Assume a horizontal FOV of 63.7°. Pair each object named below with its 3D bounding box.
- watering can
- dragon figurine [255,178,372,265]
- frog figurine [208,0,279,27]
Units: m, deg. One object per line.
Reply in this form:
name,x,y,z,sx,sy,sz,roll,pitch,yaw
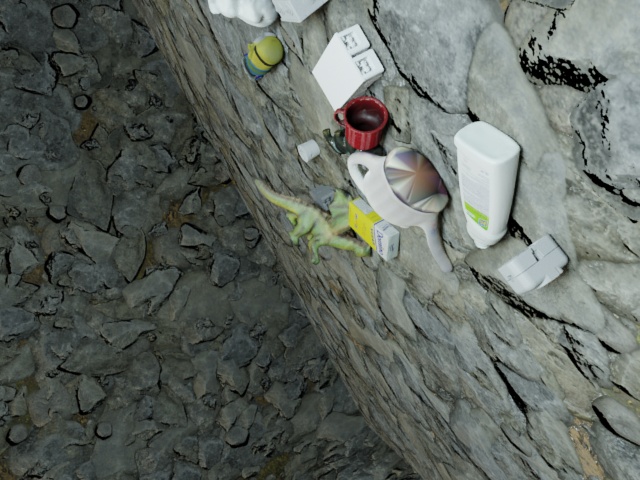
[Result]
watering can,0.199,-0.070,1.096,0.105,0.347,0.222,-46,1,-18
dragon figurine,0.005,-0.078,1.557,0.240,0.407,0.125,-33,16,29
frog figurine,-0.180,-0.561,1.241,0.160,0.120,0.140,-32,52,-15
